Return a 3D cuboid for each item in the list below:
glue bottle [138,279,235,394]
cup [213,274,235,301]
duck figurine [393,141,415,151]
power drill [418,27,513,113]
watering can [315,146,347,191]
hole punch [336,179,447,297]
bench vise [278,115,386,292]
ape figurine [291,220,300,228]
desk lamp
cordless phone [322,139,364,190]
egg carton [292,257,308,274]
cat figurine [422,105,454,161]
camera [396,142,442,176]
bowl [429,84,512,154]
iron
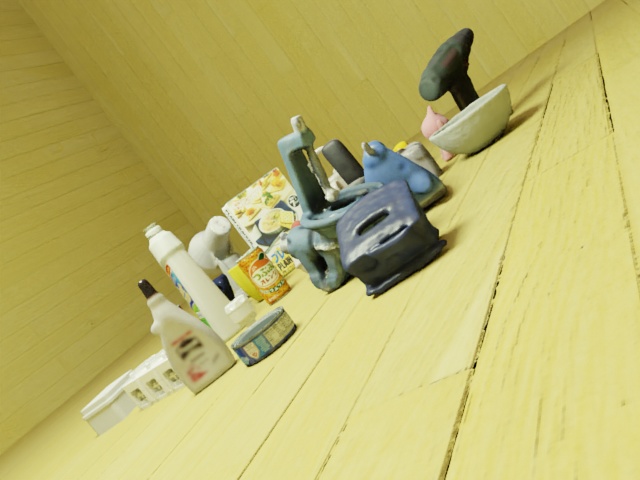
[{"bbox_3d":[-0.198,0.126,0.802,0.078,0.173,0.037,-38,6,-9],"label":"glue bottle"},{"bbox_3d":[-0.216,0.133,1.267,0.092,0.095,0.117,-41,7,-35],"label":"cup"},{"bbox_3d":[0.211,-0.197,1.396,0.105,0.086,0.077,-39,6,-18],"label":"duck figurine"},{"bbox_3d":[0.308,-0.324,1.204,0.230,0.208,0.075,-41,7,-36],"label":"power drill"},{"bbox_3d":[0.047,-0.145,1.425,0.101,0.194,0.173,-37,6,-5],"label":"watering can"},{"bbox_3d":[0.073,-0.007,0.638,0.108,0.091,0.101,-35,6,17],"label":"hole punch"},{"bbox_3d":[-0.007,-0.042,0.764,0.207,0.220,0.122,-34,7,28],"label":"bench vise"},{"bbox_3d":[-0.031,-0.001,1.244,0.077,0.092,0.076,-35,6,21],"label":"ape figurine"},{"bbox_3d":[-0.232,0.046,1.476,0.118,0.213,0.203,-41,7,-35],"label":"desk lamp"},{"bbox_3d":[0.045,-0.119,1.263,0.147,0.185,0.094,-35,6,20],"label":"cordless phone"},{"bbox_3d":[0.010,0.004,1.065,0.107,0.069,0.150,-34,6,27],"label":"egg carton"},{"bbox_3d":[0.262,-0.238,1.247,0.067,0.118,0.128,-36,6,9],"label":"cat figurine"},{"bbox_3d":[0.162,-0.142,1.164,0.143,0.101,0.137,-35,6,18],"label":"camera"},{"bbox_3d":[0.289,-0.208,1.055,0.167,0.075,0.167,-36,6,5],"label":"bowl"},{"bbox_3d":[0.119,-0.110,0.949,0.118,0.141,0.258,-36,6,13],"label":"iron"}]
